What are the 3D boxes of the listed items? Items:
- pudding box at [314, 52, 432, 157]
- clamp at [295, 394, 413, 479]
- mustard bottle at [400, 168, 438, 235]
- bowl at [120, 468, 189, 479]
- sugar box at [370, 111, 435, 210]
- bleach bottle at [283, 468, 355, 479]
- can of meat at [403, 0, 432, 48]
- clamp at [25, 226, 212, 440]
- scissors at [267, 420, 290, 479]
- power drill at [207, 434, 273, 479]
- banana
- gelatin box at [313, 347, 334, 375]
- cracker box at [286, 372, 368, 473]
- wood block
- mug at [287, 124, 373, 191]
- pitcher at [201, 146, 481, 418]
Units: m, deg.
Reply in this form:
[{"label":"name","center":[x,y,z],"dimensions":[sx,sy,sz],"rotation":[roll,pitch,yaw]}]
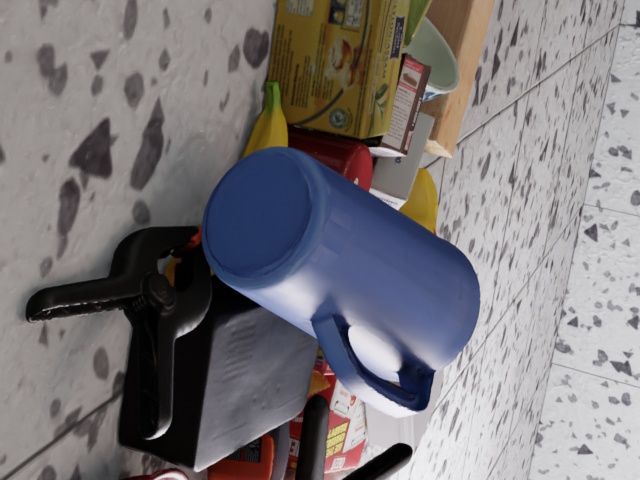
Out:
[{"label":"pudding box","center":[0.045,-0.124,0.989],"dimensions":[0.039,0.114,0.090],"rotation":[19,84,-37]},{"label":"clamp","center":[-0.010,0.254,1.036],"dimensions":[0.210,0.036,0.164],"rotation":[-52,131,-9]},{"label":"mustard bottle","center":[0.100,0.013,1.137],"dimensions":[0.191,0.058,0.096],"rotation":[-85,175,-51]},{"label":"bowl","center":[-0.155,0.238,0.783],"dimensions":[0.162,0.055,0.162],"rotation":[15,90,-70]},{"label":"sugar box","center":[0.063,-0.062,1.078],"dimensions":[0.176,0.048,0.093],"rotation":[114,-4,-73]},{"label":"bleach bottle","center":[-0.008,0.288,1.196],"dimensions":[0.250,0.068,0.102],"rotation":[-11,114,-70]},{"label":"can of meat","center":[0.054,-0.227,0.976],"dimensions":[0.057,0.084,0.102],"rotation":[70,39,-56]},{"label":"clamp","center":[-0.125,0.038,0.719],"dimensions":[0.120,0.039,0.171],"rotation":[50,32,-25]},{"label":"scissors","center":[-0.028,0.156,1.001],"dimensions":[0.096,0.016,0.202],"rotation":[-108,-143,-57]},{"label":"power drill","center":[-0.081,0.275,0.930],"dimensions":[0.184,0.057,0.188],"rotation":[-102,-160,-73]},{"label":"banana","center":[-0.069,-0.034,0.861],"dimensions":[0.069,0.037,0.197],"rotation":[51,53,-44]},{"label":"gelatin box","center":[0.031,0.093,1.035],"dimensions":[0.089,0.030,0.073],"rotation":[8,92,-46]},{"label":"cracker box","center":[0.016,0.135,1.142],"dimensions":[0.164,0.072,0.214],"rotation":[23,82,-69]},{"label":"wood block","center":[0.121,-0.205,1.160],"dimensions":[0.090,0.091,0.206],"rotation":[21,84,-70]},{"label":"mug","center":[0.000,-0.055,0.953],"dimensions":[0.117,0.082,0.093],"rotation":[-11,114,-68]},{"label":"pitcher","center":[0.020,0.030,0.827],"dimensions":[0.145,0.149,0.242],"rotation":[-57,142,1]}]
